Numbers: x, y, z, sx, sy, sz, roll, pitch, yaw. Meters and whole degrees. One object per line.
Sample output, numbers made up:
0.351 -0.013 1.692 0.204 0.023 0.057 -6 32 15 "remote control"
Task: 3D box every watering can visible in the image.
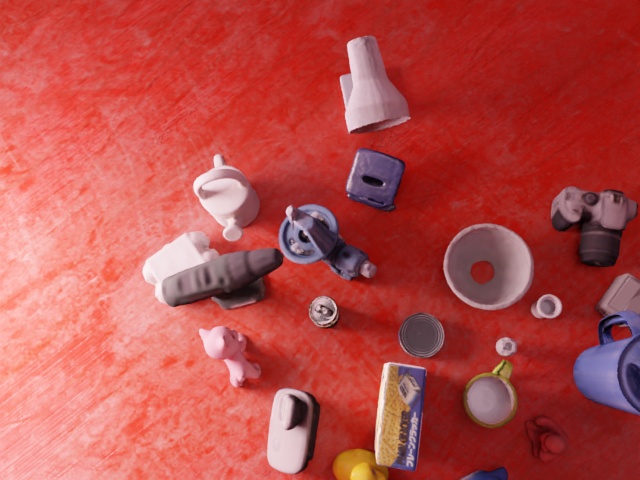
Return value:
-0.179 -0.086 1.109 0.101 0.194 0.172 -36 77 -4 "watering can"

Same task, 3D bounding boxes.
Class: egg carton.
-0.276 0.054 1.149 0.150 0.069 0.107 -37 78 -4 "egg carton"

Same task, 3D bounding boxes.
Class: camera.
0.524 -0.025 1.095 0.143 0.101 0.137 10 79 6 "camera"

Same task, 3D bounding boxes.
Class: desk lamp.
0.096 -0.286 1.124 0.118 0.213 0.203 -13 77 1 "desk lamp"

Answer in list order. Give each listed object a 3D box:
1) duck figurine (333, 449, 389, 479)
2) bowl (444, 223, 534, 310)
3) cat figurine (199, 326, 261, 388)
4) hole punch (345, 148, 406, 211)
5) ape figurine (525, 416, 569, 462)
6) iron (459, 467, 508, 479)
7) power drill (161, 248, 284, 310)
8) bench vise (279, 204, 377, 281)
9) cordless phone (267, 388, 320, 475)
0.073 0.423 1.035 0.104 0.086 0.077 14 79 7 "duck figurine"
0.318 0.056 1.105 0.167 0.075 0.167 -1 78 4 "bowl"
-0.172 0.215 1.081 0.067 0.118 0.127 -31 77 -3 "cat figurine"
0.112 -0.120 1.149 0.108 0.091 0.101 18 80 8 "hole punch"
0.411 0.359 1.023 0.076 0.092 0.078 22 80 9 "ape figurine"
0.238 0.501 0.978 0.258 0.141 0.118 -30 77 -3 "iron"
-0.166 0.074 1.065 0.229 0.208 0.075 -17 77 0 "power drill"
0.013 -0.008 1.065 0.207 0.220 0.121 12 79 7 "bench vise"
-0.055 0.340 1.011 0.094 0.185 0.147 3 78 5 "cordless phone"
